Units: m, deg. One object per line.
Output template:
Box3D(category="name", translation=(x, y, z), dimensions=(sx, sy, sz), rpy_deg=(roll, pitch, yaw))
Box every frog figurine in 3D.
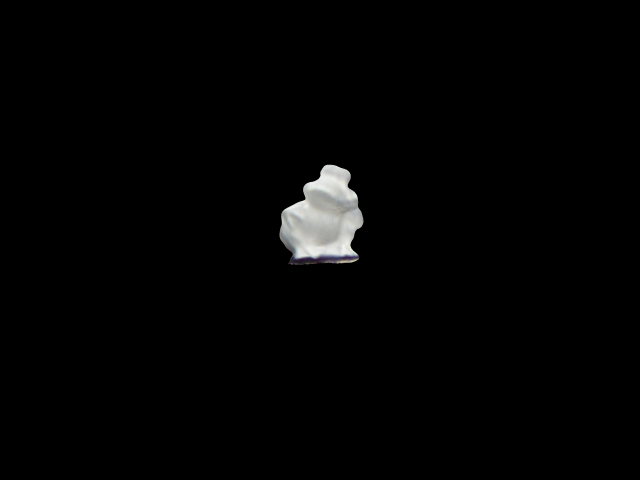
Box3D(category="frog figurine", translation=(0.003, -0.043, 0.850), dimensions=(0.137, 0.159, 0.123), rpy_deg=(0, 1, 8))
